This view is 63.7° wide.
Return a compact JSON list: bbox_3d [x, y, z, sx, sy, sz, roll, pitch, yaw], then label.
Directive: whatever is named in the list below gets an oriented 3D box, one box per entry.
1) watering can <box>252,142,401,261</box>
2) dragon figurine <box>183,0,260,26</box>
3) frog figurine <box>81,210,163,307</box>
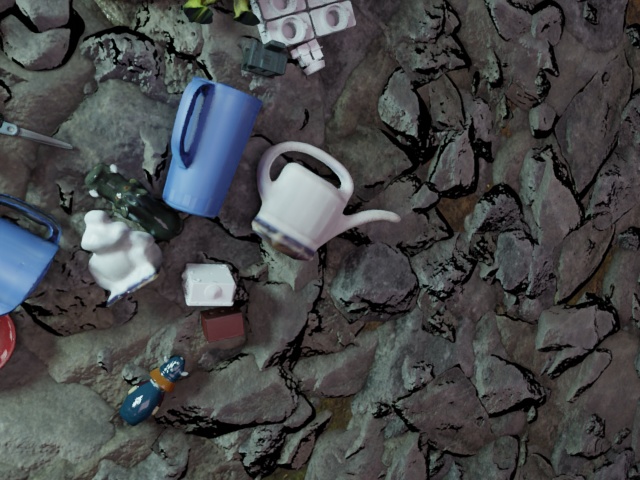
[{"bbox_3d":[0.003,-0.054,1.077,0.344,0.225,0.105,32,-3,-24],"label":"watering can"},{"bbox_3d":[-0.179,-0.525,0.925,0.410,0.246,0.120,4,-16,-4],"label":"dragon figurine"},{"bbox_3d":[-0.365,0.018,0.926,0.136,0.159,0.124,-26,9,28],"label":"frog figurine"}]
